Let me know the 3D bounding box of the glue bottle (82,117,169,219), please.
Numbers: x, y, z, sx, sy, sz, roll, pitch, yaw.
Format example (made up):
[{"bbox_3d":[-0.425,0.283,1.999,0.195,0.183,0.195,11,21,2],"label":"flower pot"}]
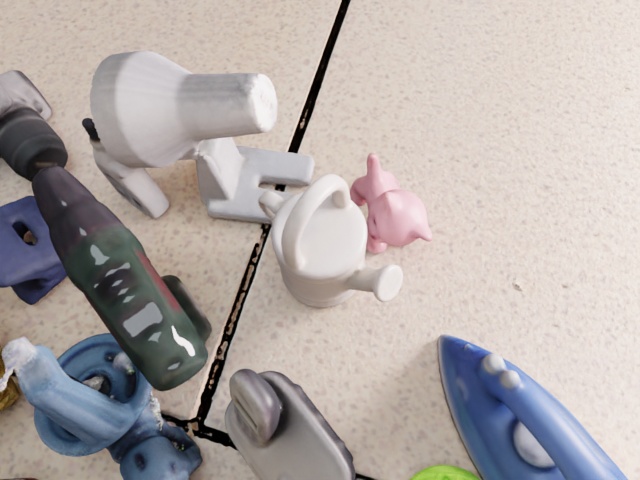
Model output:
[{"bbox_3d":[-0.227,-0.086,0.649,0.078,0.173,0.037,36,75,15],"label":"glue bottle"}]

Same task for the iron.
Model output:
[{"bbox_3d":[0.203,0.184,0.544,0.119,0.141,0.258,-34,71,-10],"label":"iron"}]

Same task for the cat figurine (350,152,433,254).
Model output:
[{"bbox_3d":[0.078,-0.039,0.649,0.067,0.118,0.127,-18,69,-4],"label":"cat figurine"}]

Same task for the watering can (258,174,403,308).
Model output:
[{"bbox_3d":[0.007,0.000,0.595,0.172,0.194,0.101,15,70,8],"label":"watering can"}]

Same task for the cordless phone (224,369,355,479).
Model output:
[{"bbox_3d":[-0.034,0.187,0.529,0.094,0.185,0.147,-41,72,-13],"label":"cordless phone"}]

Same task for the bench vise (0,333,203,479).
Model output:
[{"bbox_3d":[-0.188,0.157,0.528,0.207,0.220,0.121,30,73,13],"label":"bench vise"}]

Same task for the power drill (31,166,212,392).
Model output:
[{"bbox_3d":[-0.184,0.053,0.575,0.076,0.208,0.229,-37,72,-11],"label":"power drill"}]

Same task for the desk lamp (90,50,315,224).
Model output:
[{"bbox_3d":[-0.117,-0.113,0.634,0.203,0.213,0.118,7,69,5],"label":"desk lamp"}]

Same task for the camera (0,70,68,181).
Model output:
[{"bbox_3d":[-0.395,-0.130,0.712,0.143,0.101,0.136,-42,73,-13],"label":"camera"}]

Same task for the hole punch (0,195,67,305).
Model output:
[{"bbox_3d":[-0.342,0.002,0.664,0.101,0.091,0.108,-42,73,-13],"label":"hole punch"}]
